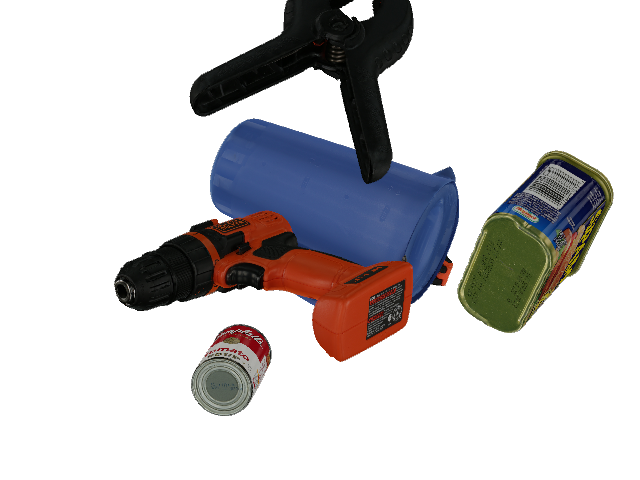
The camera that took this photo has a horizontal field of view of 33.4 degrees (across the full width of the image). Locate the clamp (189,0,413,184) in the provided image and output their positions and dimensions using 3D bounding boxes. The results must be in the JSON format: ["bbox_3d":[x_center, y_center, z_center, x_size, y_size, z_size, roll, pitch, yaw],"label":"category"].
[{"bbox_3d":[0.015,-0.108,0.634,0.120,0.171,0.039,33,-29,6],"label":"clamp"}]

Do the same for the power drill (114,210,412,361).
[{"bbox_3d":[-0.038,0.032,0.821,0.188,0.057,0.184,19,28,33],"label":"power drill"}]

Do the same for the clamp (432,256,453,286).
[{"bbox_3d":[0.056,-0.004,1.265,0.210,0.036,0.164,34,40,24],"label":"clamp"}]

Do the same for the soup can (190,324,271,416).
[{"bbox_3d":[-0.096,0.140,1.155,0.068,0.068,0.102,0,15,9],"label":"soup can"}]

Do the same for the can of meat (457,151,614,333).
[{"bbox_3d":[0.143,0.003,0.720,0.057,0.102,0.083,34,49,19],"label":"can of meat"}]

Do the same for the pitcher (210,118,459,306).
[{"bbox_3d":[0.006,-0.029,1.085,0.243,0.145,0.149,23,27,23],"label":"pitcher"}]
